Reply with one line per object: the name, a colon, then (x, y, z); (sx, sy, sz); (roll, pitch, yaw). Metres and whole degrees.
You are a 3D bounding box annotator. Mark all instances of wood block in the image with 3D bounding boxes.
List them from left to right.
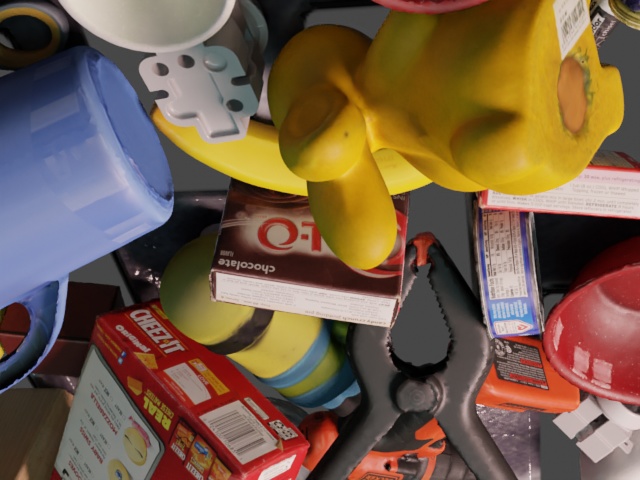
wood block: (-0.246, 0.230, 0.857); (0.091, 0.206, 0.090); (-7, 140, 40)

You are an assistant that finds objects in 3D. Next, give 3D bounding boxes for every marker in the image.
marker: (0.129, -0.092, 0.565); (0.020, 0.020, 0.121); (18, 139, -12)

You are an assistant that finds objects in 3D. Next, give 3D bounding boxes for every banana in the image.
banana: (0.002, -0.056, 0.622); (0.198, 0.037, 0.069); (-1, 118, 8)

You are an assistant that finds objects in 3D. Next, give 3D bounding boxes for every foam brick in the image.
foam brick: (-0.186, 0.065, 0.783); (0.078, 0.051, 0.053); (5, 142, 5)

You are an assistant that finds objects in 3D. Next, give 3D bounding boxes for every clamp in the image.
clamp: (0.073, 0.102, 0.687); (0.164, 0.036, 0.210); (9, 100, 5)

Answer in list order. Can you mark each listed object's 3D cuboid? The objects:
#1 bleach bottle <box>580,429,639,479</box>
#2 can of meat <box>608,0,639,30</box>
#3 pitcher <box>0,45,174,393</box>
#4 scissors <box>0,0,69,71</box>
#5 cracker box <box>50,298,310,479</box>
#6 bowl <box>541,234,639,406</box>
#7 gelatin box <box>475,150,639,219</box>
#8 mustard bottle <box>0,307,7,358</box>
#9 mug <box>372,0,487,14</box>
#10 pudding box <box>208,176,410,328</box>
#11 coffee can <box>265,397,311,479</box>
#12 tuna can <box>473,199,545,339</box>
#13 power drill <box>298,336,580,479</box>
bleach bottle: (0.312, 0.137, 0.776); (0.102, 0.068, 0.251); (28, 134, -23)
can of meat: (0.187, -0.139, 0.471); (0.102, 0.057, 0.084); (6, 138, 2)
pitcher: (-0.205, -0.002, 0.598); (0.243, 0.145, 0.149); (-24, 144, 6)
scissors: (-0.216, -0.100, 0.618); (0.096, 0.016, 0.202); (28, 137, -22)
cracker box: (-0.109, 0.174, 0.751); (0.164, 0.071, 0.214); (40, 125, 29)
bowl: (0.223, 0.043, 0.681); (0.162, 0.055, 0.162); (5, 140, 4)
gelatin box: (0.130, -0.033, 0.593); (0.089, 0.073, 0.030); (4, 102, 5)
mustard bottle: (-0.275, 0.011, 0.727); (0.096, 0.058, 0.192); (12, 141, 10)
mug: (0.057, -0.161, 0.445); (0.117, 0.081, 0.093); (-21, 132, 30)
pudding box: (-0.004, 0.001, 0.643); (0.113, 0.090, 0.039); (7, 141, 2)
coffee can: (-0.048, 0.211, 0.892); (0.103, 0.102, 0.140); (6, 141, 2)
tuna can: (0.115, 0.016, 0.645); (0.034, 0.086, 0.086); (-6, 138, 14)
power drill: (0.101, 0.137, 0.801); (0.184, 0.057, 0.188); (15, 139, -35)
